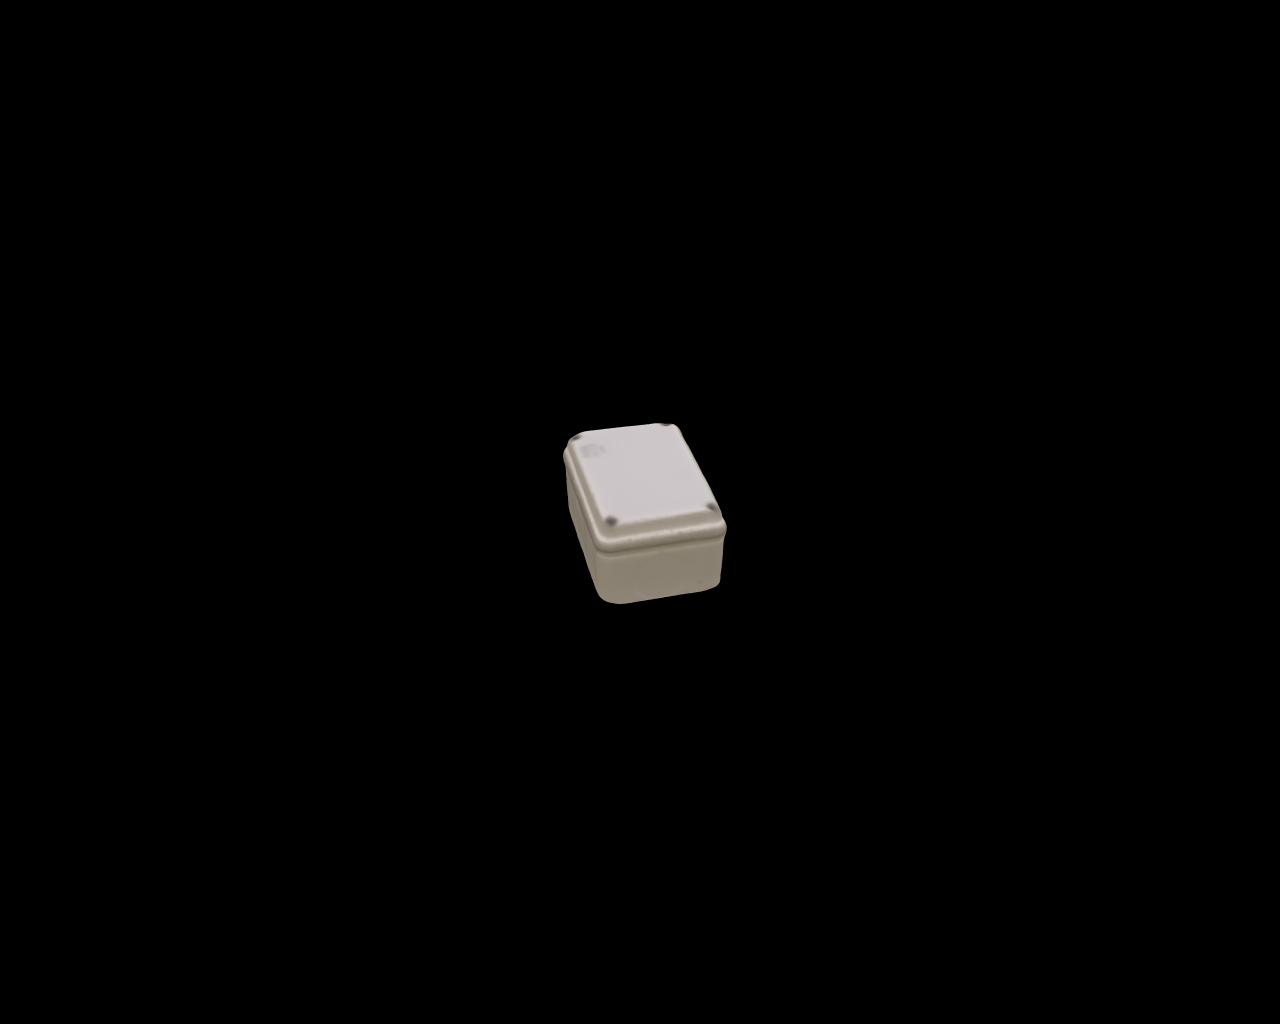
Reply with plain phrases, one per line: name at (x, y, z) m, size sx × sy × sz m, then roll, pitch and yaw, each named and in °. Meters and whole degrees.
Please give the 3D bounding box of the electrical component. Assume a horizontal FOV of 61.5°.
electrical component at (0.001, -0.003, 0.650) m, size 0.078 × 0.057 × 0.113 m, roll -8°, pitch 36°, yaw -11°
